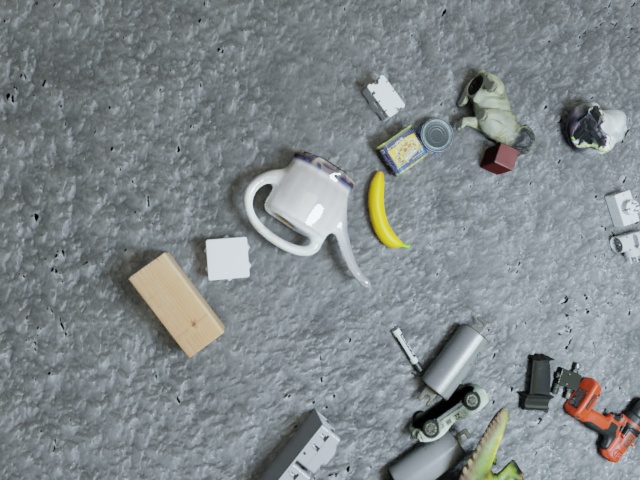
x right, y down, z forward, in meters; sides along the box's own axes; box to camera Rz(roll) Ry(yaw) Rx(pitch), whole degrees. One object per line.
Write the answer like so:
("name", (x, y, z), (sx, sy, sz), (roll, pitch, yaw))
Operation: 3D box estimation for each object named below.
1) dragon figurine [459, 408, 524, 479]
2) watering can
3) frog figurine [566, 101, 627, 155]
("dragon figurine", (0.301, 0.537, 1.120), (0.243, 0.124, 0.402), (-17, 118, -11))
("watering can", (0.003, -0.058, 1.147), (0.347, 0.103, 0.226), (31, 82, -7))
("frog figurine", (0.695, -0.286, 1.296), (0.161, 0.121, 0.138), (-28, 84, -45))
